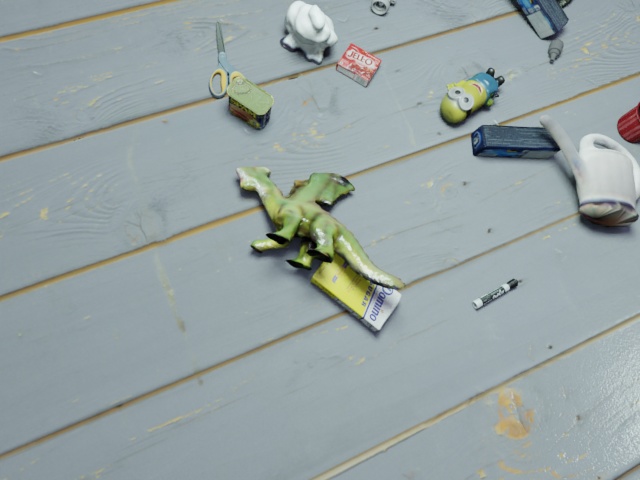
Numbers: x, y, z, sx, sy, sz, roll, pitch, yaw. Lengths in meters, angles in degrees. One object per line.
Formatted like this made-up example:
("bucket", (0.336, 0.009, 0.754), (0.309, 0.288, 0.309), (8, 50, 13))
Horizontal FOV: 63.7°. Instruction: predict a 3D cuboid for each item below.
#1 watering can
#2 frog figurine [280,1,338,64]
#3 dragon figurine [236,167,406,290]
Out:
("watering can", (0.641, -0.154, 1.208), (0.346, 0.103, 0.228), (15, 70, -23))
("frog figurine", (-0.019, -0.501, 1.190), (0.124, 0.157, 0.138), (-41, 84, -19))
("dragon figurine", (0.003, -0.054, 1.076), (0.411, 0.119, 0.248), (20, 58, 4))
